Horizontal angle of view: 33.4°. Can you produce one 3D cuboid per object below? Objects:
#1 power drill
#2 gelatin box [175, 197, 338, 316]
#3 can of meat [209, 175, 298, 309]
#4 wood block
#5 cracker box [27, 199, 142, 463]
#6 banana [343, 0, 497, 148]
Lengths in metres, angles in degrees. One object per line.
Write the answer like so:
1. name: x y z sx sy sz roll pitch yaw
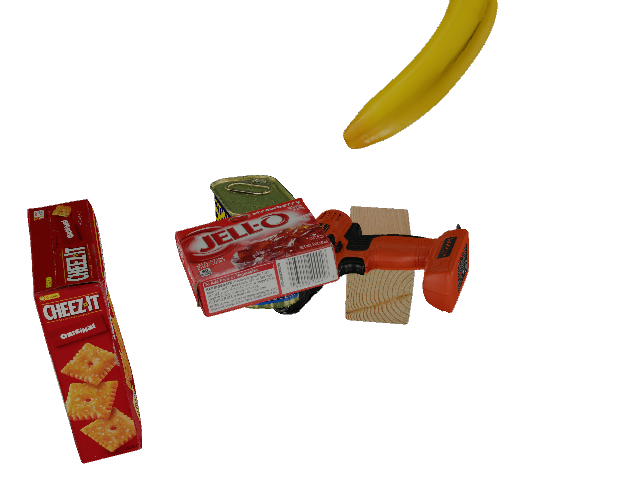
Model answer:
1. power drill: 0.053 0.028 1.115 0.188 0.057 0.184 7 32 18
2. gelatin box: -0.042 0.009 0.673 0.089 0.030 0.073 -15 29 -10
3. can of meat: -0.053 0.001 0.877 0.057 0.084 0.102 -8 21 -16
4. wood block: 0.085 0.032 1.559 0.091 0.090 0.206 4 25 0
5. cracker box: -0.239 0.090 1.085 0.072 0.214 0.164 -12 34 -11
6. banana: 0.088 -0.144 0.819 0.070 0.197 0.037 3 -36 48
